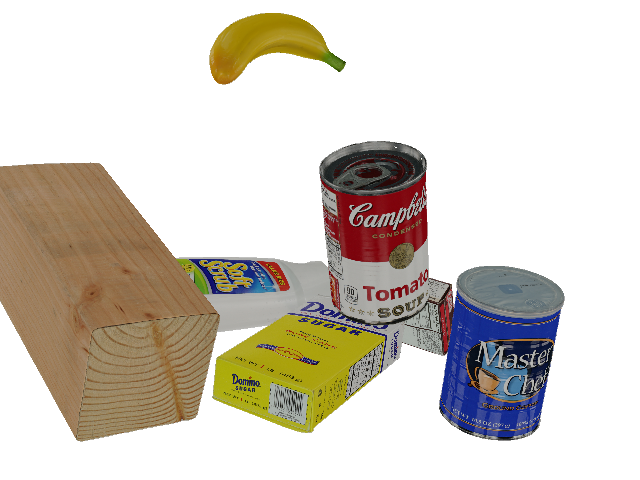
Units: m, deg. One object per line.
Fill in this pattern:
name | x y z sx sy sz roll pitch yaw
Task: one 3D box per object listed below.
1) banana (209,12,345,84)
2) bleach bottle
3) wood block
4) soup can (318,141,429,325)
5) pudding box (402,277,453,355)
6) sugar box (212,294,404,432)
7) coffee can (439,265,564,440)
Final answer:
banana | -0.048 -0.180 0.981 0.070 0.037 0.197 42 32 20
bleach bottle | -0.087 0.055 1.184 0.250 0.068 0.102 -5 36 -5
wood block | -0.162 0.033 0.750 0.090 0.091 0.206 -5 34 -34
soup can | 0.036 -0.004 0.696 0.068 0.102 0.068 -4 31 2
pudding box | 0.099 0.078 1.237 0.114 0.090 0.039 15 47 26
sugar box | -0.005 0.100 0.915 0.093 0.048 0.176 17 25 24
coffee can | 0.176 0.109 1.046 0.103 0.140 0.103 4 23 -2
